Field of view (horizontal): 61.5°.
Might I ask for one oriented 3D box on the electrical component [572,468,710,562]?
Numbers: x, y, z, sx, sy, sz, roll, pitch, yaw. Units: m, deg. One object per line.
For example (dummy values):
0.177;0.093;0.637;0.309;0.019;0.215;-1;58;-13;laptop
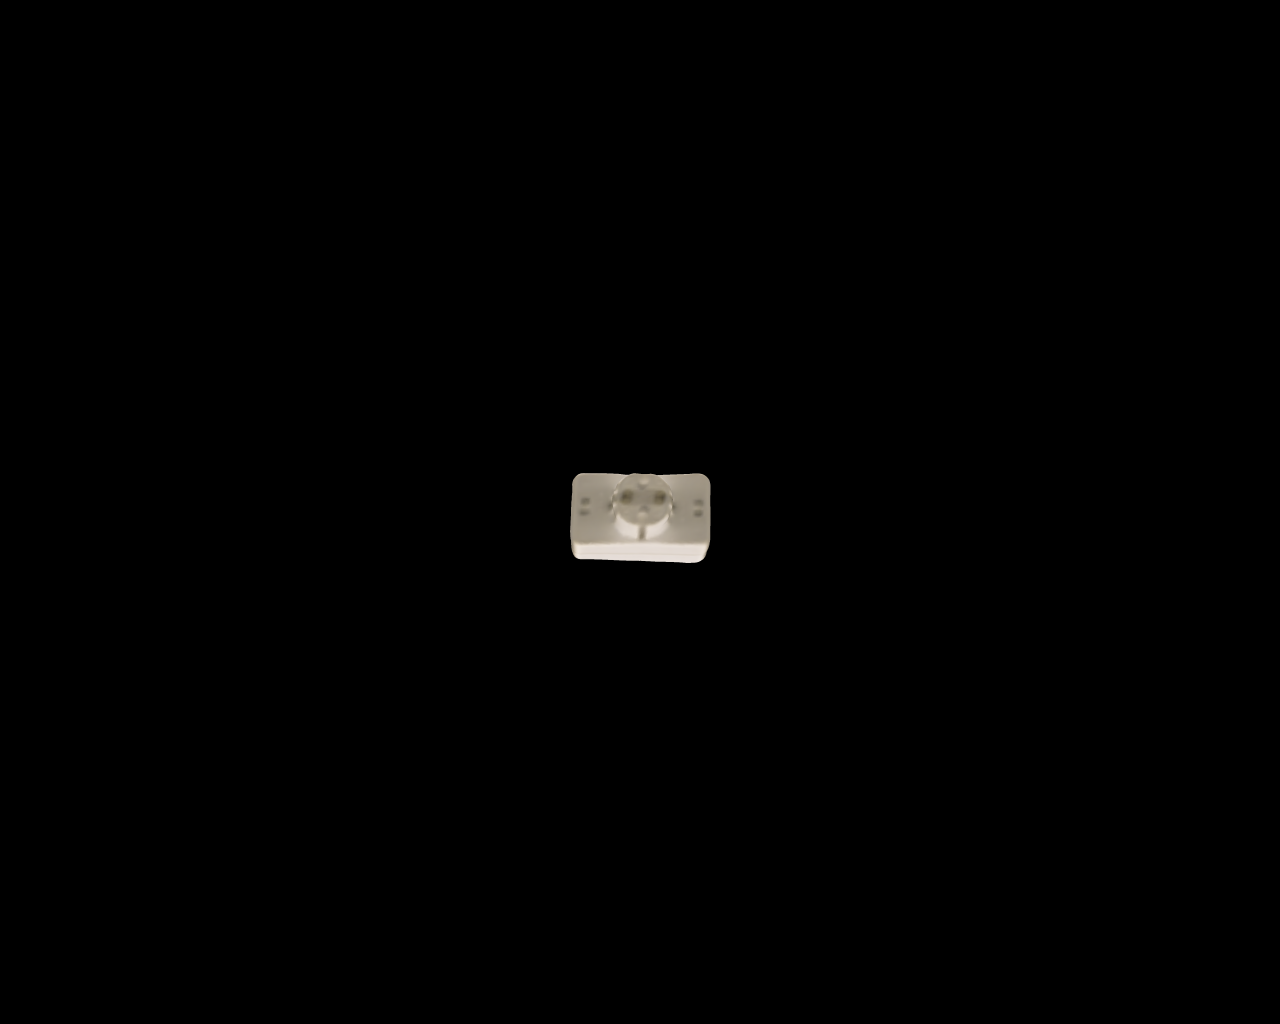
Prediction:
0.001;-0.003;0.650;0.083;0.047;0.075;1;-19;-2;electrical component
